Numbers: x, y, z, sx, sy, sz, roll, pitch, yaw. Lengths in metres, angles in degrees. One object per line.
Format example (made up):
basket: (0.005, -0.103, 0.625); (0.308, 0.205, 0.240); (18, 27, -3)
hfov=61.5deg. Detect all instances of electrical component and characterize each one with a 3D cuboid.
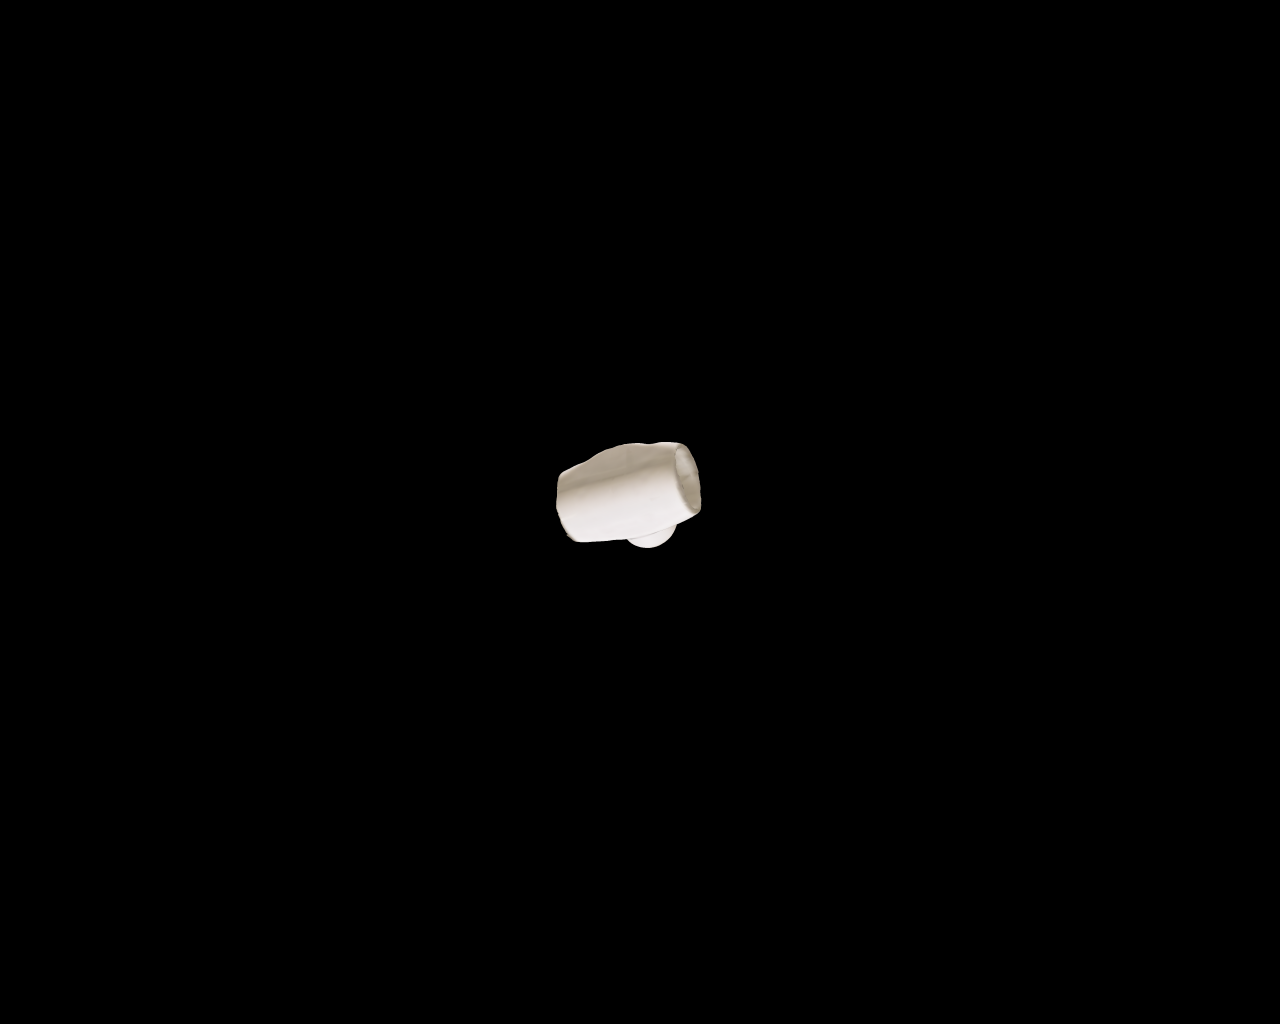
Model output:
electrical component: (0.001, -0.003, 0.650); (0.077, 0.044, 0.079); (-14, -36, 20)
